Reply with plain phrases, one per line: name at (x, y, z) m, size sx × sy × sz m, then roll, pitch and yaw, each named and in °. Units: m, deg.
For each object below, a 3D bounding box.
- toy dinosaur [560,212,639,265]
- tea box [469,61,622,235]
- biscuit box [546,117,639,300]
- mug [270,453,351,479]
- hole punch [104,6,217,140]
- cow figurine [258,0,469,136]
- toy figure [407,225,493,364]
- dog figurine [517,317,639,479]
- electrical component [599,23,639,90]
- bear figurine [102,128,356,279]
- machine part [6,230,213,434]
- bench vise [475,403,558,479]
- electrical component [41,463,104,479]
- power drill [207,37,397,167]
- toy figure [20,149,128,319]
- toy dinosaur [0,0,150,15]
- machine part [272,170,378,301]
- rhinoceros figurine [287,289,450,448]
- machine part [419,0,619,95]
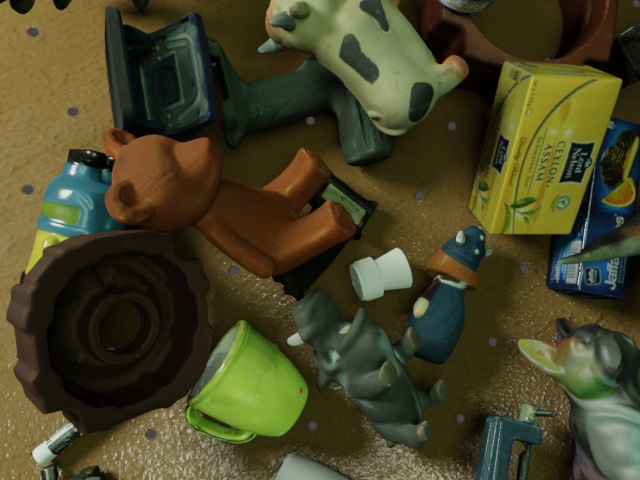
toy dinosaur at (0.443, 0.006, 0.575) m, size 0.405 × 0.131 × 0.192 m, roll 21°, pitch 60°, yaw -13°
tea box at (0.227, -0.093, 0.561) m, size 0.098 × 0.068 × 0.169 m, roll -1°, pitch 119°, yaw -8°
biscuit box at (0.315, -0.035, 0.613) m, size 0.063 × 0.059 × 0.202 m, roll 11°, pitch 85°, yaw -9°
mug at (-0.004, 0.263, 0.522) m, size 0.107 × 0.109 × 0.081 m, roll 33°, pitch 87°, yaw 9°
hole punch at (-0.161, -0.153, 0.524) m, size 0.092 × 0.116 × 0.142 m, roll -12°, pitch 92°, yaw -26°
cow figurine at (0.030, -0.182, 0.502) m, size 0.195 × 0.085 × 0.127 m, roll 47°, pitch 73°, yaw -9°
toy figure at (0.136, 0.055, 0.580) m, size 0.058 × 0.064 × 0.154 m, roll 16°, pitch 76°, yaw 30°
dog figurine at (0.298, 0.194, 0.575) m, size 0.108 × 0.191 × 0.219 m, roll -18°, pitch 58°, yaw -27°
electrical component at (0.384, -0.228, 0.612) m, size 0.134 × 0.115 × 0.058 m, roll -32°, pitch 93°, yaw -8°
bear figurine at (-0.081, -0.046, 0.475) m, size 0.132 × 0.120 × 0.195 m, roll -37°, pitch 135°, yaw 17°
machine part at (-0.178, 0.073, 0.471) m, size 0.179 × 0.056 × 0.179 m, roll -5°, pitch 96°, yaw -46°
bench vise at (0.172, 0.279, 0.536) m, size 0.224 × 0.129 × 0.240 m, roll 17°, pitch 74°, yaw -3°
electrical component at (-0.227, 0.266, 0.512) m, size 0.078 × 0.045 × 0.102 m, roll -3°, pitch 86°, yaw -11°
power drill at (-0.016, -0.185, 0.571) m, size 0.207 × 0.086 × 0.232 m, roll -11°, pitch 90°, yaw -17°
toy figure at (-0.232, 0.004, 0.513) m, size 0.082 × 0.089 × 0.180 m, roll 12°, pitch 86°, yaw -39°
toy dinosaur at (-0.176, -0.304, 0.483) m, size 0.471 × 0.198 × 0.105 m, roll -42°, pitch 84°, yaw -20°
machine part at (-0.001, -0.002, 0.574) m, size 0.084 × 0.039 × 0.139 m, roll 34°, pitch 79°, yaw -13°
rhinoceros figurine at (0.047, 0.127, 0.541) m, size 0.190 × 0.112 × 0.073 m, roll 52°, pitch 48°, yaw -16°
machine part at (0.221, -0.267, 0.605) m, size 0.201 × 0.087 × 0.201 m, roll 10°, pitch 86°, yaw -8°
